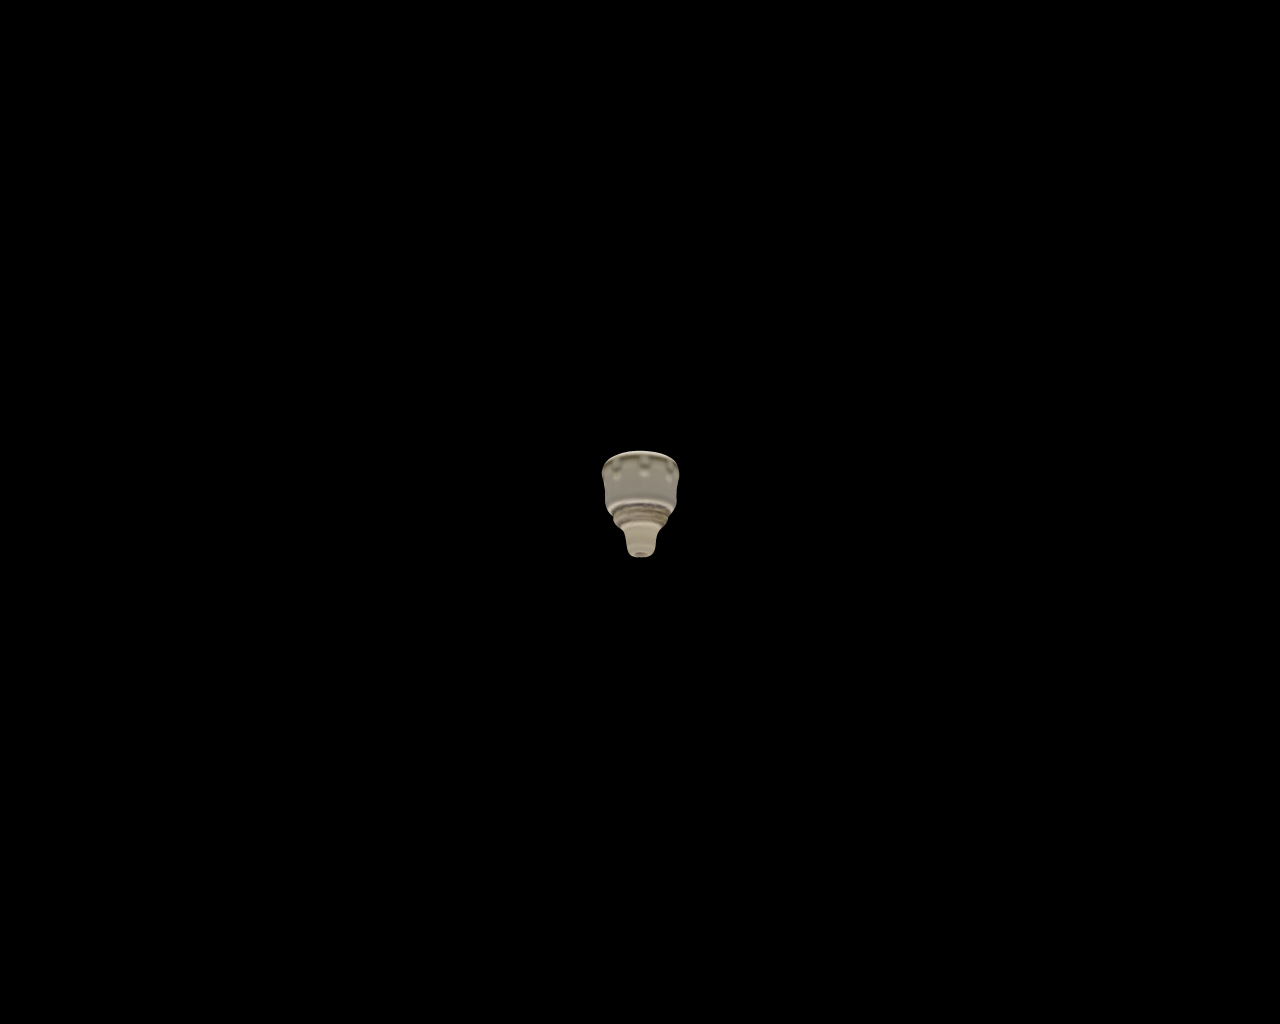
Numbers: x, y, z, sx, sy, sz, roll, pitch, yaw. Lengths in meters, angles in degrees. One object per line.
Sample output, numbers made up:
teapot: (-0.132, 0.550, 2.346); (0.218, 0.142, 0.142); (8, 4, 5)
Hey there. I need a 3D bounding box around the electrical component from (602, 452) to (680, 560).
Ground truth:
electrical component: (0.001, -0.003, 0.650); (0.048, 0.062, 0.048); (0, -18, 0)
